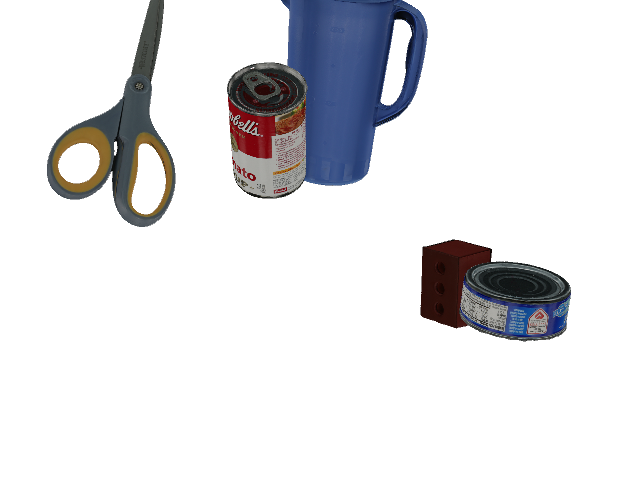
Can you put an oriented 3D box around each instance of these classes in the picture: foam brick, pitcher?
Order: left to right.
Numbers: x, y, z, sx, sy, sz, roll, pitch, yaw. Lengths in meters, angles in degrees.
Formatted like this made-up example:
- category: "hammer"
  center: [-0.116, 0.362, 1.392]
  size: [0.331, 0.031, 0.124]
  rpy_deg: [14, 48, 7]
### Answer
- category: "pitcher"
  center: [0.029, -0.194, 1.312]
  size: [0.144, 0.243, 0.149]
  rpy_deg: [-9, 29, -27]
- category: "foam brick"
  center: [0.139, 0.044, 1.094]
  size: [0.051, 0.078, 0.053]
  rpy_deg: [-14, 20, -40]

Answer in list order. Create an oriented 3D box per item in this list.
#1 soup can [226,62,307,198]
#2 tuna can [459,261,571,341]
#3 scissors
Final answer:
- category: "soup can"
  center: [-0.045, -0.095, 0.934]
  size: [0.068, 0.068, 0.102]
  rpy_deg: [0, -42, -1]
- category: "tuna can"
  center: [0.155, 0.047, 0.848]
  size: [0.086, 0.034, 0.086]
  rpy_deg: [4, 20, -1]
- category: "scissors"
  center: [-0.149, -0.102, 0.760]
  size: [0.096, 0.202, 0.016]
  rpy_deg: [-1, -25, -20]
